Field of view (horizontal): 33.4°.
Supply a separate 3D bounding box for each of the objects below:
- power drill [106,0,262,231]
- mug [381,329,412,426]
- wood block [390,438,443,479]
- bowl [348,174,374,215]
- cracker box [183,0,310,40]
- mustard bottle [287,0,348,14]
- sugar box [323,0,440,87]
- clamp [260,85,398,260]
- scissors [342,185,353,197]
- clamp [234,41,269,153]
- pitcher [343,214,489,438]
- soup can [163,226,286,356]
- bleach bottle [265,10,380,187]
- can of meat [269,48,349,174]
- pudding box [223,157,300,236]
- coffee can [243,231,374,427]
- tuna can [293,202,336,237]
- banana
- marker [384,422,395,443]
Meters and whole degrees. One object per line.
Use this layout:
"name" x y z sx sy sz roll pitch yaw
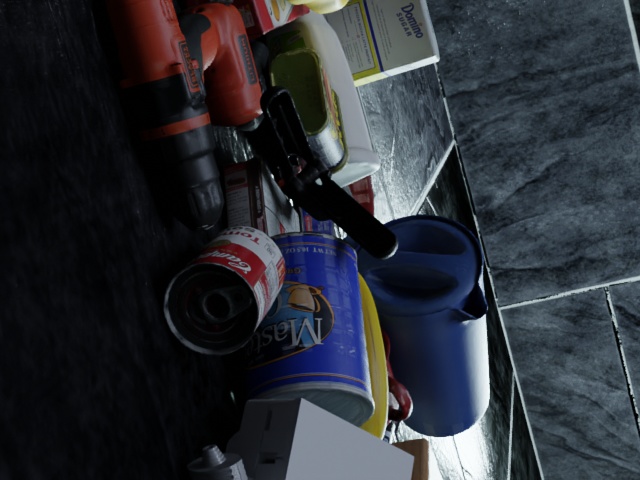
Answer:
"power drill" -0.095 -0.112 0.830 0.187 0.057 0.184 -56 134 -73
"mug" 0.039 0.138 1.016 0.093 0.117 0.081 -48 137 -31
"wood block" 0.074 0.301 1.034 0.206 0.090 0.091 -81 155 -57
"bowl" 0.016 -0.088 1.246 0.162 0.055 0.162 -14 90 -76
"cracker box" -0.082 -0.276 1.009 0.213 0.072 0.164 -58 132 -70
"mustard bottle" -0.004 -0.270 1.035 0.191 0.058 0.096 -22 99 -75
"sugar box" 0.043 -0.227 1.231 0.048 0.176 0.093 -1 77 -75
"clamp" -0.004 -0.048 0.925 0.164 0.036 0.210 53 -8 -3
"scissors" 0.038 0.031 1.198 0.201 0.096 0.016 55 -1 -25
"clamp" -0.065 -0.130 1.008 0.171 0.039 0.120 -39 111 -76
"pitcher" 0.106 0.095 1.120 0.243 0.145 0.149 74 9 -46
"soup can" -0.067 0.034 0.778 0.102 0.068 0.068 -59 134 -71
"bleach bottle" -0.008 -0.181 1.146 0.067 0.103 0.251 7 68 -48
"can of meat" -0.012 -0.124 1.040 0.084 0.057 0.102 60 19 -64
"pudding box" -0.048 -0.007 0.954 0.113 0.039 0.090 59 20 -57
"coffee can" -0.013 0.079 0.872 0.102 0.103 0.140 55 25 -55
"tuna can" -0.007 0.001 1.052 0.086 0.033 0.086 177 -90 -82
"banana" 0.032 0.096 0.938 0.070 0.037 0.198 120 -31 -56
"marker" 0.073 0.243 1.231 0.121 0.020 0.020 -67 141 -68
